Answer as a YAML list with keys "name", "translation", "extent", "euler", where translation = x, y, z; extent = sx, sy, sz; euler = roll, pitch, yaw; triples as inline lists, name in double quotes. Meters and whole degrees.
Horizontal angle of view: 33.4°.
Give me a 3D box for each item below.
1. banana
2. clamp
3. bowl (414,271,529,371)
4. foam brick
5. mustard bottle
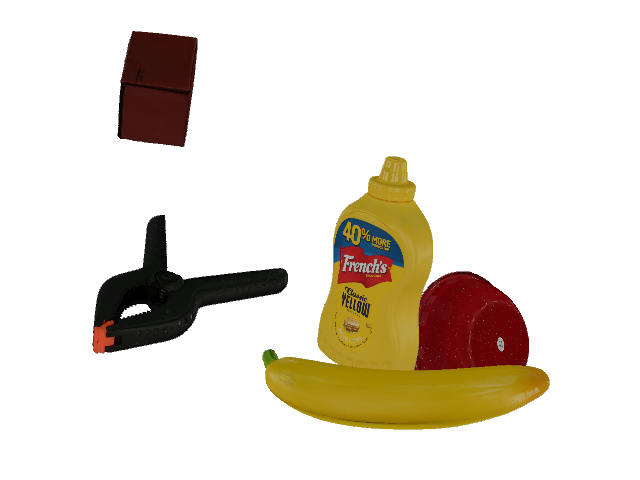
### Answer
- name: "banana"
  translation: [0.044, 0.093, 0.688]
  extent: [0.198, 0.037, 0.069]
  euler: [4, 32, 17]
- name: "clamp"
  translation: [-0.154, 0.043, 1.024]
  extent: [0.165, 0.036, 0.209]
  euler: [27, 35, 26]
- name: "bowl"
  translation: [0.173, 0.112, 1.146]
  extent: [0.161, 0.162, 0.055]
  euler: [0, -5, -37]
- name: "foam brick"
  translation: [-0.125, -0.118, 0.819]
  extent: [0.053, 0.051, 0.078]
  euler: [7, 40, -6]
- name: "mustard bottle"
  translation: [0.052, 0.021, 0.937]
  extent: [0.058, 0.192, 0.096]
  euler: [-9, 24, -45]
